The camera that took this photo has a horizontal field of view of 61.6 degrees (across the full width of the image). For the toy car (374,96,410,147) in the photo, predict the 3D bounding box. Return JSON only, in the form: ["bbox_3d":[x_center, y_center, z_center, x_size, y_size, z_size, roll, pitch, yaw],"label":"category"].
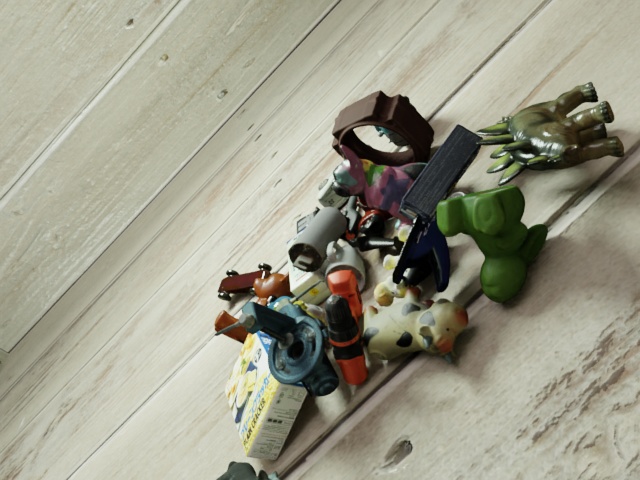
[{"bbox_3d":[0.196,-0.280,1.328,0.109,0.103,0.161,-25,-10,21],"label":"toy car"}]

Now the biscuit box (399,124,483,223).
[{"bbox_3d":[0.228,-0.120,1.002,0.202,0.063,0.059,-52,-14,-17],"label":"biscuit box"}]

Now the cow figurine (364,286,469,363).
[{"bbox_3d":[0.152,0.146,0.875,0.195,0.085,0.127,-29,35,39],"label":"cow figurine"}]

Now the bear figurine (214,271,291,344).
[{"bbox_3d":[-0.149,0.147,1.263,0.196,0.132,0.120,-65,3,-17],"label":"bear figurine"}]

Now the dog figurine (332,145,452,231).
[{"bbox_3d":[0.134,-0.128,1.087,0.191,0.219,0.108,-43,6,12],"label":"dog figurine"}]

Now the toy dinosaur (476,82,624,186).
[{"bbox_3d":[0.366,-0.180,0.896,0.199,0.105,0.471,-16,13,22],"label":"toy dinosaur"}]

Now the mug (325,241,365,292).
[{"bbox_3d":[0.049,0.049,1.133,0.081,0.109,0.107,-32,19,22],"label":"mug"}]

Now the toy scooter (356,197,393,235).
[{"bbox_3d":[0.140,-0.097,1.217,0.184,0.075,0.135,-51,27,5],"label":"toy scooter"}]

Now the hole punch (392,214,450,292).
[{"bbox_3d":[0.179,0.026,0.892,0.092,0.142,0.115,17,81,15],"label":"hole punch"}]

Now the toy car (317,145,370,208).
[{"bbox_3d":[0.071,-0.166,1.401,0.201,0.073,0.056,-50,24,-3],"label":"toy car"}]

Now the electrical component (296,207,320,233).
[{"bbox_3d":[-0.035,-0.024,1.403,0.119,0.047,0.075,-34,30,22],"label":"electrical component"}]

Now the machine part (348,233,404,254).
[{"bbox_3d":[0.127,0.006,1.102,0.139,0.084,0.039,2,93,49],"label":"machine part"}]

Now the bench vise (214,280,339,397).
[{"bbox_3d":[-0.058,0.160,0.941,0.129,0.240,0.224,-35,46,19],"label":"bench vise"}]

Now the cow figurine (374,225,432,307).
[{"bbox_3d":[0.170,0.055,0.990,0.098,0.068,0.167,9,62,47],"label":"cow figurine"}]

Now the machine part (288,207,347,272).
[{"bbox_3d":[-0.002,-0.004,1.181,0.079,0.079,0.243,-27,16,36],"label":"machine part"}]

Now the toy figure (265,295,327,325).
[{"bbox_3d":[-0.054,0.171,1.146,0.180,0.082,0.089,7,81,49],"label":"toy figure"}]

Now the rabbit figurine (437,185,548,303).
[{"bbox_3d":[0.272,0.007,0.833,0.159,0.170,0.121,-16,6,-40],"label":"rabbit figurine"}]

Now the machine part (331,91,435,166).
[{"bbox_3d":[0.143,-0.231,1.243,0.201,0.201,0.087,-15,44,46],"label":"machine part"}]

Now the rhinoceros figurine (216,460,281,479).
[{"bbox_3d":[-0.109,0.437,0.902,0.112,0.073,0.190,-47,24,-21],"label":"rhinoceros figurine"}]

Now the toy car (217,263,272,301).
[{"bbox_3d":[-0.203,0.118,1.456,0.202,0.053,0.089,-15,53,41],"label":"toy car"}]
